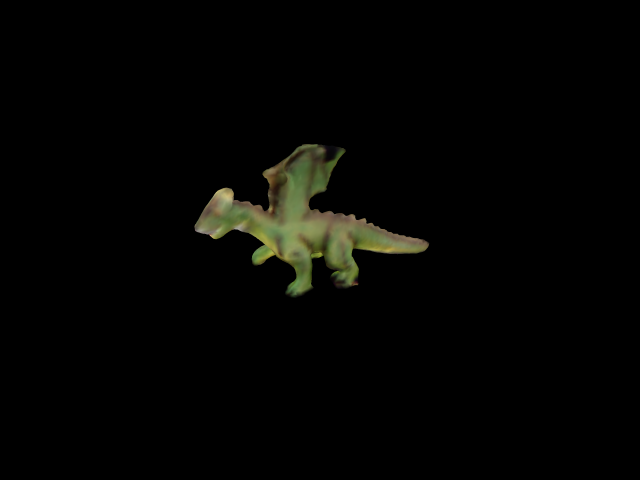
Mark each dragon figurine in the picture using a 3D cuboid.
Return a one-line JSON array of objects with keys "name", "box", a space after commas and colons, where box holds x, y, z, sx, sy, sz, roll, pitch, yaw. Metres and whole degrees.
[{"name": "dragon figurine", "box": [0.003, -0.043, 0.850, 0.412, 0.237, 0.125, -12, 37, -16]}]
